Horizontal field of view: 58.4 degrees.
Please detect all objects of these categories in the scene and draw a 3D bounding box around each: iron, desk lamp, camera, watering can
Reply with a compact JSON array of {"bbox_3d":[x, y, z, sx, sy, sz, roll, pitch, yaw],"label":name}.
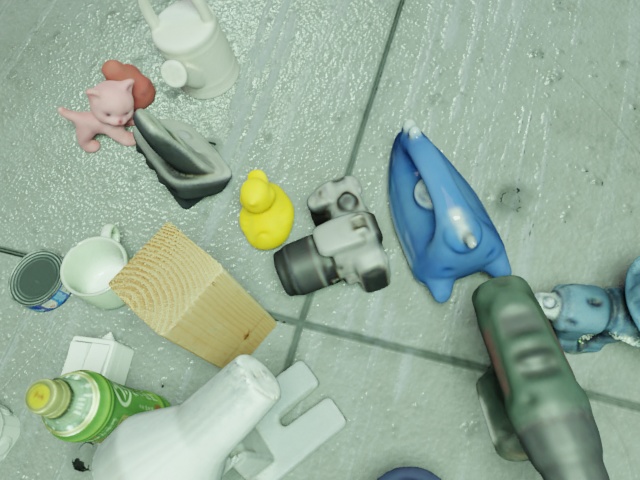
[{"bbox_3d":[0.137,-0.063,0.701,0.118,0.142,0.258,-21,64,2],"label":"iron"},{"bbox_3d":[-0.095,0.199,0.592,0.203,0.214,0.117,-38,65,-6],"label":"desk lamp"},{"bbox_3d":[0.007,0.003,0.721,0.137,0.101,0.143,-21,64,2],"label":"camera"},{"bbox_3d":[-0.194,-0.300,0.843,0.101,0.194,0.172,-22,64,2],"label":"watering can"}]

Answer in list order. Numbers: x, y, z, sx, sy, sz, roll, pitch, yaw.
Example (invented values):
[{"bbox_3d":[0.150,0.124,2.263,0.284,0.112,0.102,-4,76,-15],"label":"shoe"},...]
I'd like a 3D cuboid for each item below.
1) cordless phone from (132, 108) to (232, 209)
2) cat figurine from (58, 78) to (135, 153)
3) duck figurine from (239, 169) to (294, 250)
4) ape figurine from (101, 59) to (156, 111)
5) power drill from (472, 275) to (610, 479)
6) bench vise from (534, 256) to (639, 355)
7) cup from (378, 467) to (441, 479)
[{"bbox_3d":[-0.209,-0.139,0.780,0.094,0.185,0.147,-41,65,-8],"label":"cordless phone"},{"bbox_3d":[-0.330,-0.197,0.868,0.127,0.118,0.067,-10,65,7],"label":"cat figurine"},{"bbox_3d":[-0.079,-0.045,0.767,0.077,0.086,0.104,-8,65,8],"label":"duck figurine"},{"bbox_3d":[-0.308,-0.249,0.901,0.076,0.092,0.078,17,71,18],"label":"ape figurine"},{"bbox_3d":[0.204,0.158,0.552,0.075,0.209,0.229,-16,64,5],"label":"power drill"},{"bbox_3d":[0.326,0.067,0.561,0.207,0.220,0.121,-18,64,4],"label":"bench vise"},{"bbox_3d":[0.081,0.282,0.585,0.117,0.095,0.091,-2,66,11],"label":"cup"}]
